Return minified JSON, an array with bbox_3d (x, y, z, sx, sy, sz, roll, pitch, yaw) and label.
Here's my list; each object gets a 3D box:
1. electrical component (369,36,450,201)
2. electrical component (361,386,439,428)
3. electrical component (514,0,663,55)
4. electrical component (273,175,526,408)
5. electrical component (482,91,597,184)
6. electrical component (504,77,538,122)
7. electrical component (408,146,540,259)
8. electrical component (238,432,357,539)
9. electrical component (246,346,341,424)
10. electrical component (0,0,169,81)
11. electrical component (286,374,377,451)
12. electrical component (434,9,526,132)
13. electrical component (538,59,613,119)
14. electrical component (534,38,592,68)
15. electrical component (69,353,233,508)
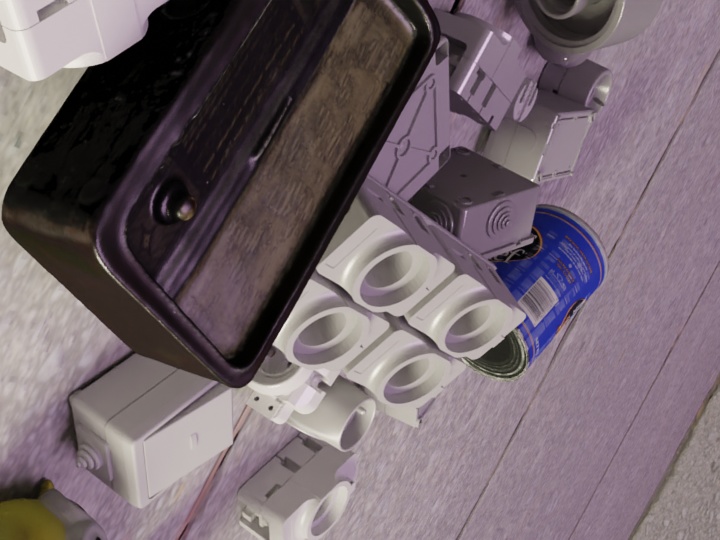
[{"bbox_3d":[0.006,-0.089,0.688,0.108,0.056,0.108,-45,150,-28],"label":"electrical component"},{"bbox_3d":[0.046,0.074,0.918,0.096,0.061,0.061,-49,152,-40],"label":"electrical component"},{"bbox_3d":[0.161,-0.211,0.789,0.060,0.108,0.108,-29,140,-38],"label":"electrical component"},{"bbox_3d":[0.016,0.019,0.686,0.105,0.060,0.186,-42,141,15],"label":"electrical component"},{"bbox_3d":[0.152,-0.115,0.910,0.096,0.061,0.061,-16,129,-55],"label":"electrical component"},{"bbox_3d":[0.108,-0.138,0.829,0.040,0.046,0.040,-41,147,-34],"label":"electrical component"},{"bbox_3d":[0.073,-0.049,0.793,0.100,0.100,0.048,-18,128,-38],"label":"electrical component"},{"bbox_3d":[-0.046,0.177,0.857,0.089,0.056,0.050,-39,146,-36],"label":"electrical component"},{"bbox_3d":[-0.051,0.062,0.735,0.078,0.058,0.057,-56,156,-9],"label":"electrical component"},{"bbox_3d":[-0.120,-0.122,0.443,0.089,0.050,0.055,-43,147,-31],"label":"electrical component"},{"bbox_3d":[-0.024,0.097,0.792,0.044,0.077,0.079,-62,154,1],"label":"electrical component"},{"bbox_3d":[0.078,-0.145,0.765,0.055,0.050,0.089,-62,153,2],"label":"electrical component"},{"bbox_3d":[0.190,-0.161,0.949,0.055,0.047,0.055,-41,147,-34],"label":"electrical component"},{"bbox_3d":[0.174,-0.190,0.898,0.048,0.048,0.062,-64,160,6],"label":"electrical component"},{"bbox_3d":[-0.123,0.092,0.633,0.096,0.061,0.061,-37,145,-39],"label":"electrical component"}]
